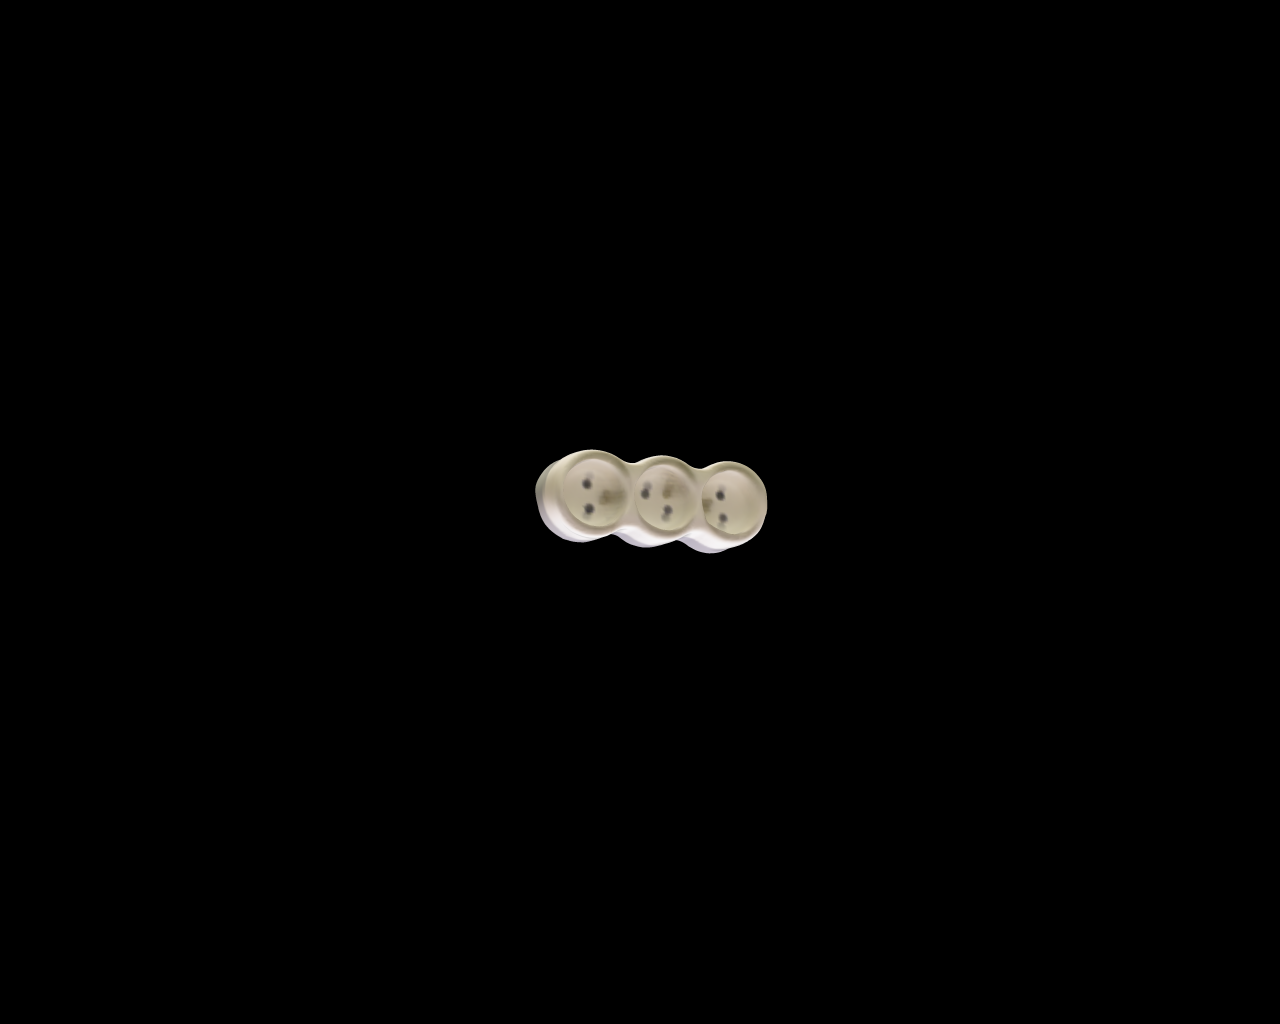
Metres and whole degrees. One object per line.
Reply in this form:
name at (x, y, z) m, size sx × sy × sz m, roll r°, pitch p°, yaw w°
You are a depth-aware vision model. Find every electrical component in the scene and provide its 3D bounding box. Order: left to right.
electrical component at (0.001, -0.003, 0.650) m, size 0.138 × 0.052 × 0.073 m, roll 5°, pitch -11°, yaw -24°
